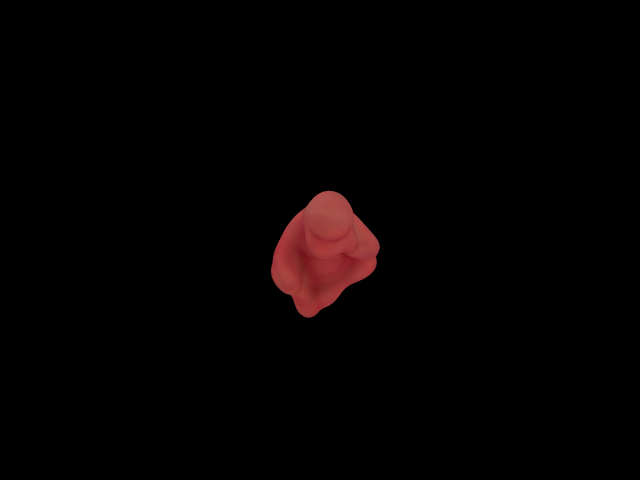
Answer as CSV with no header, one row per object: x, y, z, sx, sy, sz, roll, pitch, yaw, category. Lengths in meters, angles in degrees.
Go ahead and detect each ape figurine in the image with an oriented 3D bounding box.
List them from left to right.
0.004,0.001,0.400,0.078,0.092,0.076,0,58,0,ape figurine
